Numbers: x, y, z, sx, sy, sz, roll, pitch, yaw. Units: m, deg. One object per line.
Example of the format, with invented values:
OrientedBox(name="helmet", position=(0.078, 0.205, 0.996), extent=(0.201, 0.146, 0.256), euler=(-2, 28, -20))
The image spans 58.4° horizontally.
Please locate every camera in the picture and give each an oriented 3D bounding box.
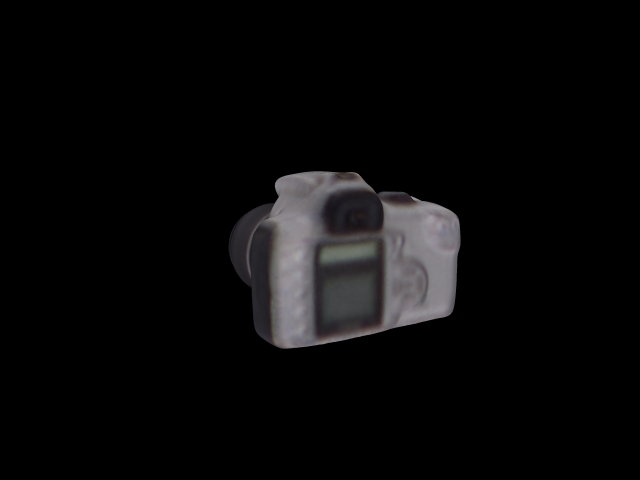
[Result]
OrientedBox(name="camera", position=(0.004, 0.001, 0.400), extent=(0.143, 0.101, 0.136), euler=(-6, 11, -31))
